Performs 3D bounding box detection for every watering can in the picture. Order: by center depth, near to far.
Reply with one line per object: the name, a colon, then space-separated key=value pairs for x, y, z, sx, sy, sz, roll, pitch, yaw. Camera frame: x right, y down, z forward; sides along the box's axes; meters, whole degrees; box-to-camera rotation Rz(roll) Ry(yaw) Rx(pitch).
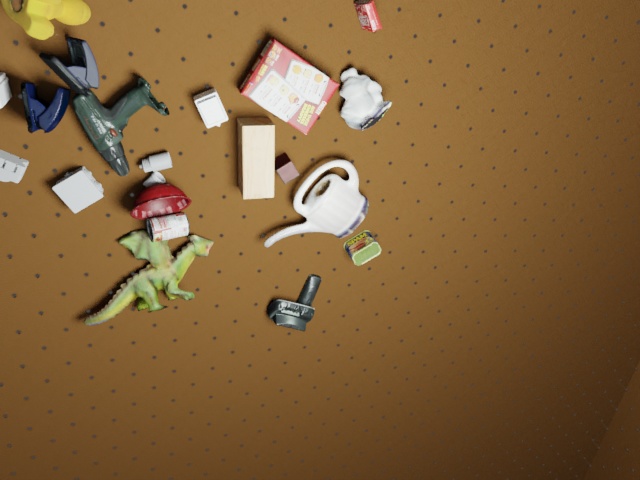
watering can: x=0.005 y=-0.077 z=1.538 sx=0.222 sy=0.106 sz=0.345 roll=33 pitch=101 yaw=-29

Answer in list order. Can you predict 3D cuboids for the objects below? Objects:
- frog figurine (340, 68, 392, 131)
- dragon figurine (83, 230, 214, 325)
frog figurine: x=0.107 y=-0.393 z=1.438 sx=0.136 sy=0.123 sz=0.160 roll=-42 pitch=84 yaw=16
dragon figurine: x=-0.502 y=0.088 z=1.484 sx=0.412 sy=0.123 sz=0.241 roll=-16 pitch=101 yaw=-12
